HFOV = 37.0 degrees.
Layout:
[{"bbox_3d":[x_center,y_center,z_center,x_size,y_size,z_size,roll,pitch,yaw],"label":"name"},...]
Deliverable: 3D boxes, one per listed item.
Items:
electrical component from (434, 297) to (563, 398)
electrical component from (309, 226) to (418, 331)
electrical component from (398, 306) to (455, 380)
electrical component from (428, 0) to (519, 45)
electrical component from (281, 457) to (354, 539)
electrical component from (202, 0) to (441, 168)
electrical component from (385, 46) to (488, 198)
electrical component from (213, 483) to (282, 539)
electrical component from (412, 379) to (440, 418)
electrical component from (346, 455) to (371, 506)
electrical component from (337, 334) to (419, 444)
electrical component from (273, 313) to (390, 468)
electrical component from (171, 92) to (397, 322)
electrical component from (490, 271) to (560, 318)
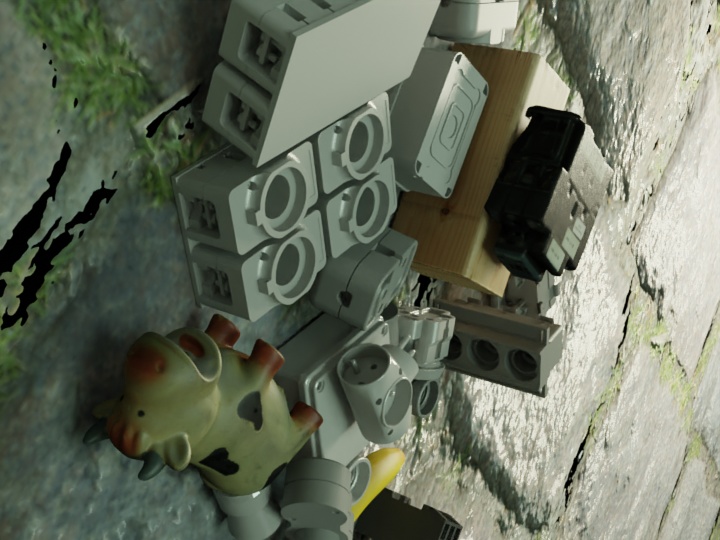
[{"bbox_3d":[0.135,0.071,1.070,0.063,0.121,0.078,-38,134,-47],"label":"electrical component"},{"bbox_3d":[0.000,0.000,0.872,0.095,0.059,0.053,-47,159,-56],"label":"electrical component"},{"bbox_3d":[0.054,0.068,1.004,0.078,0.058,0.057,-8,109,-60],"label":"electrical component"},{"bbox_3d":[0.098,-0.231,0.942,0.095,0.054,0.059,-21,121,-52],"label":"electrical component"},{"bbox_3d":[-0.035,0.213,0.864,0.138,0.052,0.073,88,7,-55],"label":"electrical component"},{"bbox_3d":[-0.022,-0.162,0.744,0.186,0.060,0.105,-38,159,-43],"label":"electrical component"},{"bbox_3d":[0.055,-0.127,0.920,0.078,0.057,0.113,31,77,-57],"label":"electrical component"},{"bbox_3d":[-0.089,0.179,0.845,0.045,0.045,0.055,-48,139,-36],"label":"electrical component"},{"bbox_3d":[0.047,0.115,1.023,0.040,0.046,0.040,-30,127,-48],"label":"electrical component"},{"bbox_3d":[-0.025,0.174,0.931,0.045,0.055,0.045,-30,128,-48],"label":"electrical component"},{"bbox_3d":[0.022,0.087,0.864,0.079,0.044,0.077,-52,142,-30],"label":"electrical component"},{"bbox_3d":[-0.024,0.102,0.899,0.109,0.056,0.108,-38,133,-43],"label":"electrical component"},{"bbox_3d":[-0.045,-0.054,0.795,0.186,0.060,0.105,-40,134,-42],"label":"electrical component"},{"bbox_3d":[0.173,-0.008,1.148,0.079,0.063,0.121,-44,138,-38],"label":"electrical component"}]
